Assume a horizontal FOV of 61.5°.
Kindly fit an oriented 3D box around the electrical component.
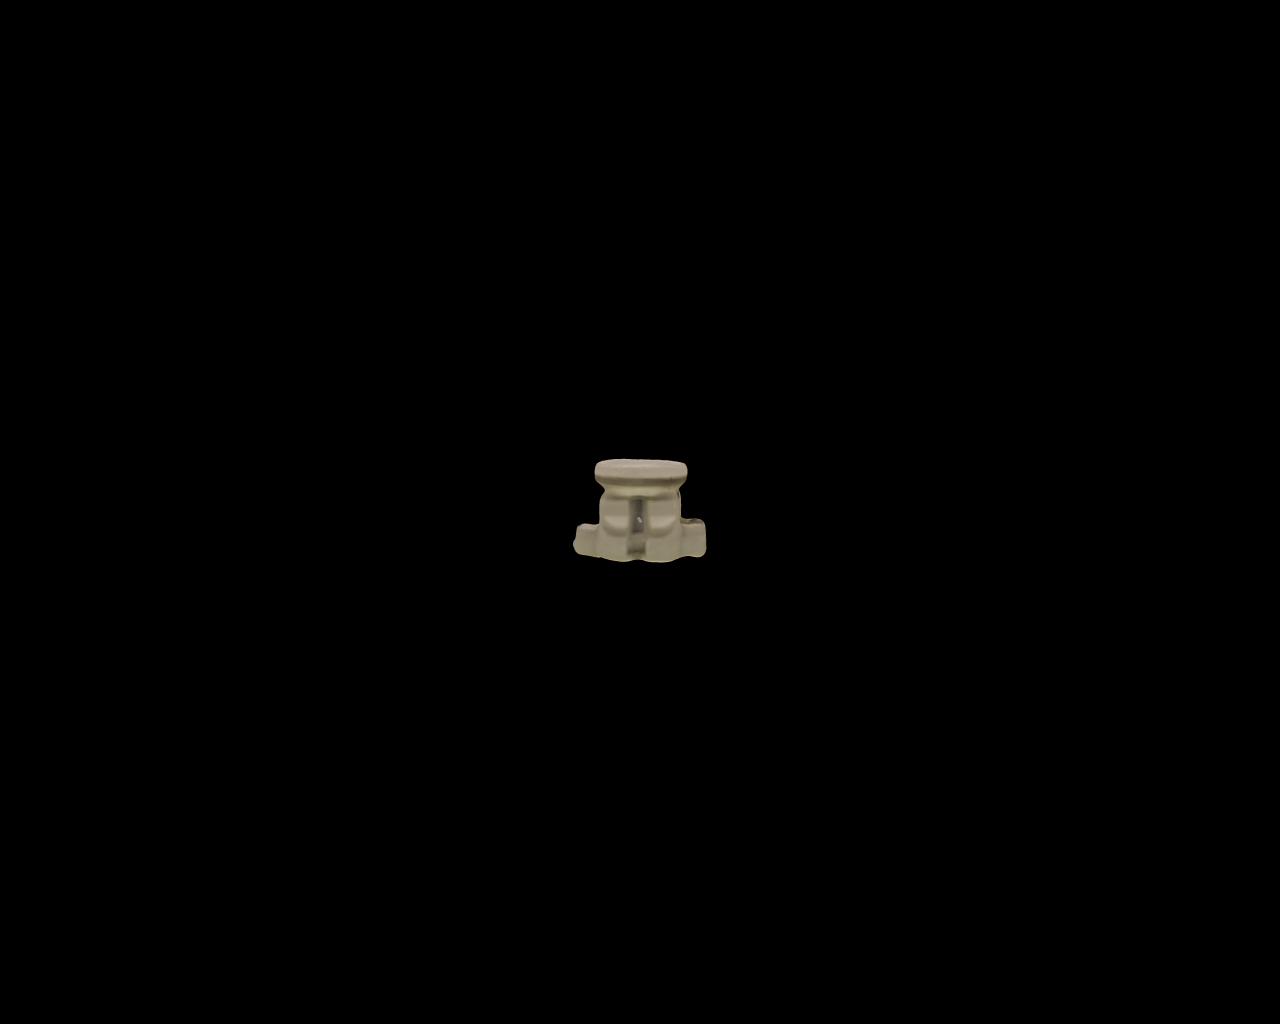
[{"bbox_3d":[0.001,-0.003,0.650,0.078,0.057,0.058,1,8,5],"label":"electrical component"}]
